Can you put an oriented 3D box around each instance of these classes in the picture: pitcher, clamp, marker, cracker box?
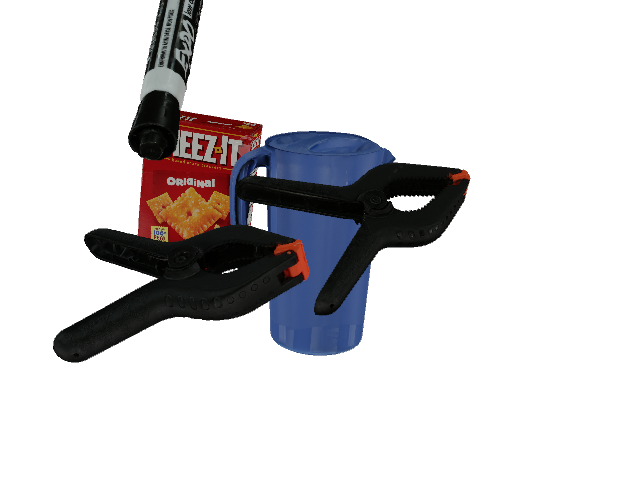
[{"bbox_3d":[-0.010,0.002,1.205,0.149,0.243,0.144,10,18,23],"label":"pitcher"},{"bbox_3d":[0.047,-0.015,0.950,0.209,0.165,0.036,-13,-39,-18],"label":"clamp"},{"bbox_3d":[-0.096,0.032,0.709,0.172,0.120,0.039,-5,-44,17],"label":"clamp"},{"bbox_3d":[-0.062,-0.076,0.443,0.020,0.121,0.020,1,-45,1],"label":"marker"},{"bbox_3d":[-0.184,-0.078,1.606,0.164,0.214,0.072,10,19,6],"label":"cracker box"}]
